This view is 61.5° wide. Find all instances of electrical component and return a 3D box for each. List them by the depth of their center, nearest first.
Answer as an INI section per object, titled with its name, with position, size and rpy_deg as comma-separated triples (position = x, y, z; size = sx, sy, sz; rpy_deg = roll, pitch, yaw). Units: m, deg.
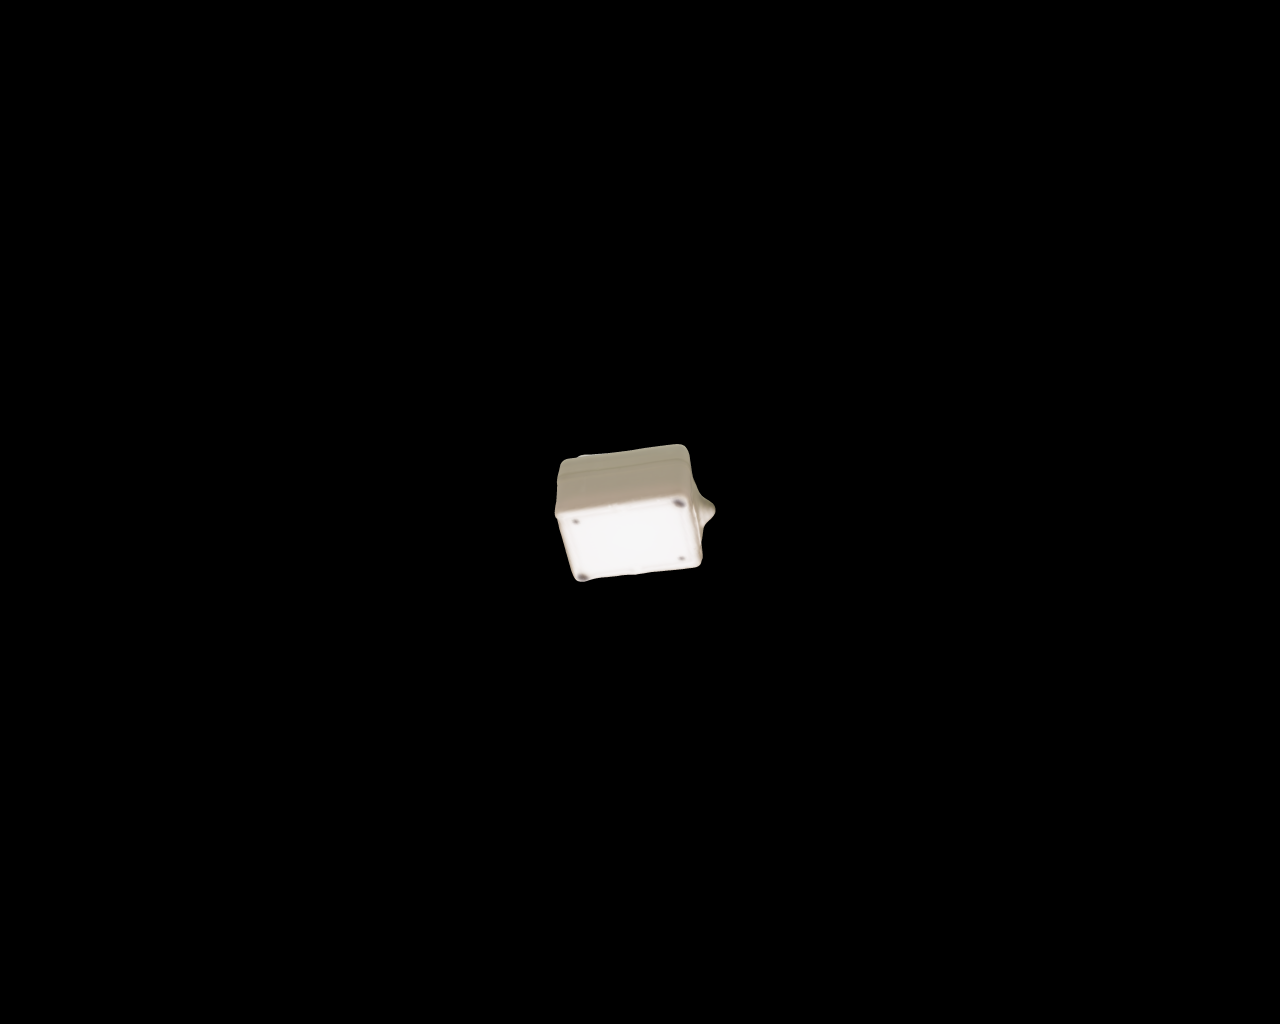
[electrical component]
position = 0.001, -0.003, 0.650
size = 0.096, 0.061, 0.061
rpy_deg = -7, 40, 6
